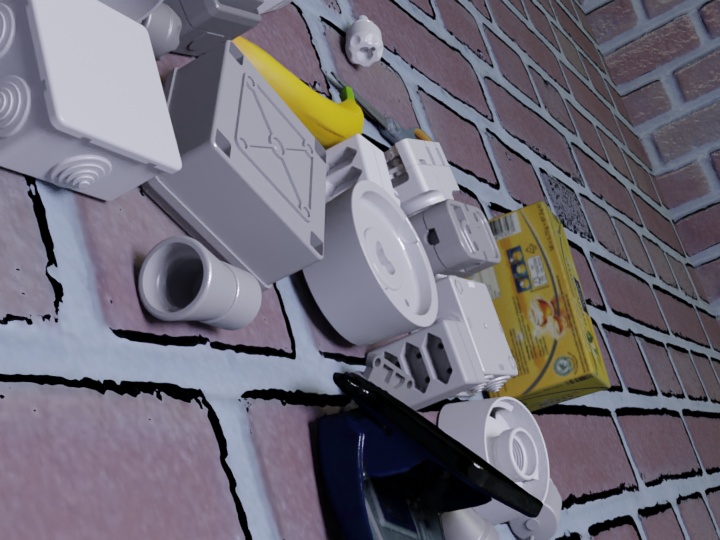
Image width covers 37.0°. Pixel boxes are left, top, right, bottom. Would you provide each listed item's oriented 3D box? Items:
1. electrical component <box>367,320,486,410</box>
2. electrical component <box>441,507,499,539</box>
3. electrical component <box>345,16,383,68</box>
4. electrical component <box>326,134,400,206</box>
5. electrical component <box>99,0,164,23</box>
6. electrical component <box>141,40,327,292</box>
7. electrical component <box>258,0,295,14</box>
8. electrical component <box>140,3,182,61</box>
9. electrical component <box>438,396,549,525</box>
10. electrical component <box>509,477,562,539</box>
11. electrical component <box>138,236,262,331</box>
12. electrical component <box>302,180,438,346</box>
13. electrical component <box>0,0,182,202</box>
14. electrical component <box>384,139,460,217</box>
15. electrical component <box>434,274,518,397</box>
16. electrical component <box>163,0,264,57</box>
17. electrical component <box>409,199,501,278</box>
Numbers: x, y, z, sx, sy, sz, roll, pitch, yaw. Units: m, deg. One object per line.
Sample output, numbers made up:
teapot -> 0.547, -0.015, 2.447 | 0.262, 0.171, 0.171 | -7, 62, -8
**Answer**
electrical component -> 0.055, 0.070, 0.774 | 0.077, 0.066, 0.047 | 10, 58, -63
electrical component -> 0.065, 0.174, 0.726 | 0.046, 0.040, 0.040 | 52, 25, -14
electrical component -> 0.003, -0.217, 1.002 | 0.035, 0.035, 0.061 | 48, 26, -35
electrical component -> 0.005, -0.054, 0.819 | 0.077, 0.047, 0.065 | 30, 41, -54
electrical component -> -0.145, -0.177, 0.557 | 0.099, 0.099, 0.064 | 24, 39, -57
electrical component -> -0.071, -0.062, 0.648 | 0.108, 0.056, 0.108 | 47, 28, -36
electrical component -> -0.049, -0.244, 0.841 | 0.050, 0.089, 0.055 | 61, 23, -9
electrical component -> -0.134, -0.146, 0.627 | 0.061, 0.035, 0.035 | 18, 51, -57
electrical component -> 0.101, 0.146, 0.830 | 0.099, 0.064, 0.099 | 27, 53, -43
electrical component -> 0.145, 0.189, 0.881 | 0.040, 0.040, 0.078 | 60, 22, -10
electrical component -> -0.081, 0.011, 0.572 | 0.065, 0.044, 0.044 | 28, 42, -63
electrical component -> 0.000, 0.000, 0.734 | 0.108, 0.060, 0.108 | 47, 28, -35
electrical component -> -0.142, -0.087, 0.529 | 0.100, 0.048, 0.099 | 19, 50, -60
electrical component -> 0.045, -0.075, 0.924 | 0.089, 0.050, 0.055 | -9, 75, -67
electrical component -> 0.082, 0.054, 0.873 | 0.100, 0.048, 0.099 | 12, 56, -63
electrical component -> -0.111, -0.194, 0.691 | 0.096, 0.061, 0.062 | 67, 22, 4
electrical component -> 0.073, -0.021, 0.916 | 0.095, 0.059, 0.053 | 7, 60, -64
